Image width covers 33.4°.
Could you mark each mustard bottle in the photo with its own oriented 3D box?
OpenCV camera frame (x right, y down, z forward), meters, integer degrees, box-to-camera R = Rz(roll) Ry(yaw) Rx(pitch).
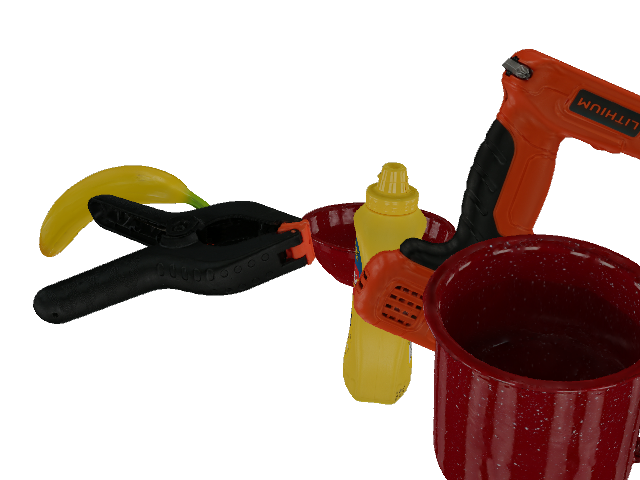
[{"bbox_3d":[0.052,0.029,0.858,0.058,0.192,0.096,6,26,5],"label":"mustard bottle"}]

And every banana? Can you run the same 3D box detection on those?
[{"bbox_3d":[-0.202,-0.031,1.005,0.198,0.069,0.037,-13,19,27],"label":"banana"}]

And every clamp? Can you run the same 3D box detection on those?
[{"bbox_3d":[-0.092,0.012,0.665,0.172,0.039,0.120,0,42,21],"label":"clamp"}]

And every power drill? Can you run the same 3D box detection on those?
[{"bbox_3d":[0.135,-0.001,0.615,0.184,0.188,0.057,22,13,-10],"label":"power drill"}]

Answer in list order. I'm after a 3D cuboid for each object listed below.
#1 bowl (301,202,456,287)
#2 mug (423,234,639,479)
[{"bbox_3d":[0.058,0.010,1.103,0.162,0.055,0.162,2,19,-1],"label":"bowl"},{"bbox_3d":[0.098,0.058,0.419,0.117,0.081,0.093,7,36,14],"label":"mug"}]
